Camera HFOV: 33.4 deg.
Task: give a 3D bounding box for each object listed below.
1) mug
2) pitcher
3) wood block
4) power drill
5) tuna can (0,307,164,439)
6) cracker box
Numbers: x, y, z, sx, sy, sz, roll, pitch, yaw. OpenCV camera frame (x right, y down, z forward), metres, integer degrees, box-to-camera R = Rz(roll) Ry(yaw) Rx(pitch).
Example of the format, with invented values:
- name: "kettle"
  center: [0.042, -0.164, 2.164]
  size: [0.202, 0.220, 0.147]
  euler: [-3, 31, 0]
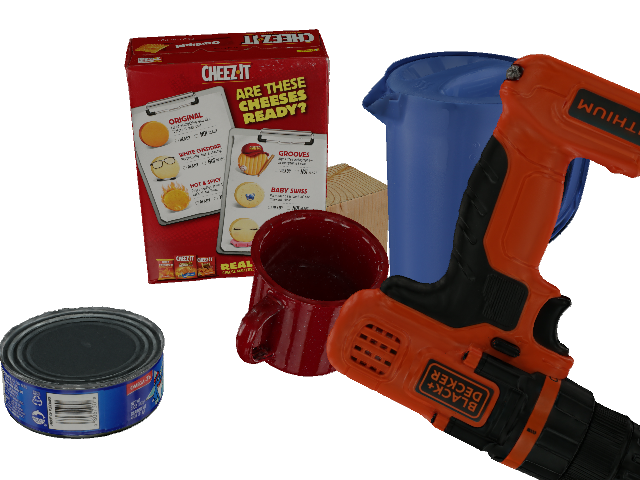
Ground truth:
- name: "mug"
  center: [-0.014, 0.044, 0.726]
  size: [0.093, 0.082, 0.117]
  euler: [33, 46, 21]
- name: "pitcher"
  center: [0.126, -0.027, 0.881]
  size: [0.149, 0.243, 0.144]
  euler: [17, 32, 30]
- name: "wood block"
  center: [0.016, 0.029, 1.232]
  size: [0.090, 0.206, 0.090]
  euler: [-17, 31, -31]
- name: "power drill"
  center: [0.117, 0.020, 0.511]
  size: [0.184, 0.188, 0.057]
  euler: [26, 7, 5]
- name: "tuna can"
  center: [-0.126, 0.069, 0.569]
  size: [0.086, 0.034, 0.086]
  euler: [2, 23, -1]
- name: "cracker box"
  center: [-0.077, -0.071, 0.927]
  size: [0.164, 0.214, 0.072]
  euler: [-4, 34, -6]
